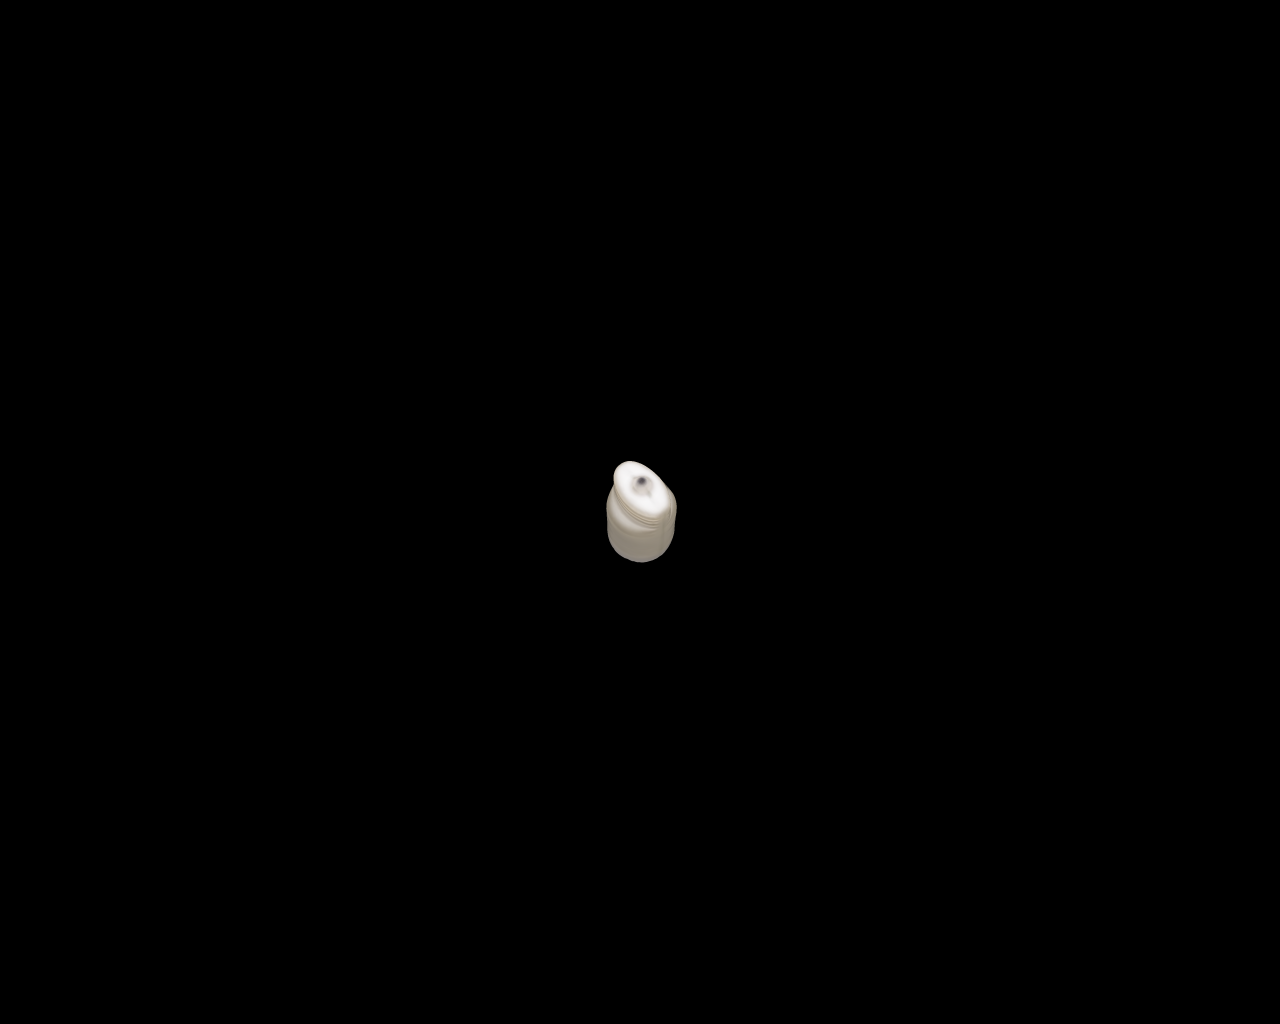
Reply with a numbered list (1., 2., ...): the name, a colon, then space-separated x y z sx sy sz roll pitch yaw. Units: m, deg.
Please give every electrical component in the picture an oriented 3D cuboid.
1. electrical component: 0.001 -0.003 0.650 0.043 0.043 0.080 0 -24 0
